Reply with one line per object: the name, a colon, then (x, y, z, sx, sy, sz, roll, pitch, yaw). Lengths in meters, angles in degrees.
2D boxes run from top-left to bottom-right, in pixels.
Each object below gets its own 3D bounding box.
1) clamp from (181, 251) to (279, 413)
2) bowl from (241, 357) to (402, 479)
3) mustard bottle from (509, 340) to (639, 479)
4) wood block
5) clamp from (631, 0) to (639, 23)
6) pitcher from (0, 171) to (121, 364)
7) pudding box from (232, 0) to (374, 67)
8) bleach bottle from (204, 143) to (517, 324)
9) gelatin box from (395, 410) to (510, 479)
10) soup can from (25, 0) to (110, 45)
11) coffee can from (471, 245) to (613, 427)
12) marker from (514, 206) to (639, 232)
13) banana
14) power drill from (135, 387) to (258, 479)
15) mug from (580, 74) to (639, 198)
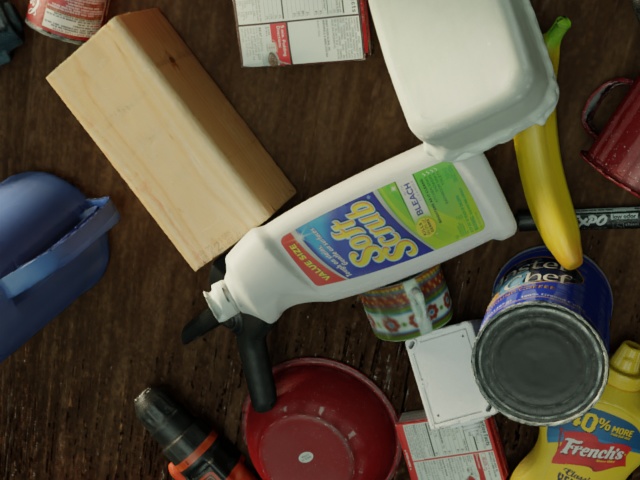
clamp: (-0.066, 0.075, 0.952, 0.120, 0.039, 0.172, 41, 137, 17)
bowl: (-0.006, 0.194, 1.002, 0.162, 0.055, 0.162, 5, 108, 15)
mustard bottle: (0.234, 0.172, 0.922, 0.096, 0.058, 0.192, 21, 112, 8)
wood block: (-0.125, -0.089, 0.926, 0.090, 0.090, 0.206, -35, 95, 23)
clamp: (0.244, -0.226, 0.771, 0.036, 0.164, 0.210, -3, 132, 44)
pitcher: (-0.285, 0.037, 0.931, 0.145, 0.242, 0.149, 22, 118, 5)
pudding box: (-0.015, -0.192, 0.888, 0.114, 0.039, 0.090, -2, 106, 15)
bleach bottle: (0.027, 0.005, 0.873, 0.251, 0.068, 0.102, -27, 97, -2)
gelatin box: (0.121, 0.189, 0.977, 0.089, 0.030, 0.073, -13, 102, 20)
soup can: (-0.208, -0.227, 0.917, 0.068, 0.068, 0.102, 23, 112, 8)
coffee can: (0.182, 0.073, 0.860, 0.103, 0.140, 0.103, 5, 109, 15)
marker: (0.220, -0.017, 0.885, 0.121, 0.020, 0.020, -2, 107, 17)
banana: (0.179, -0.076, 0.851, 0.037, 0.070, 0.198, -9, 101, -8)
power drill: (-0.157, 0.257, 1.066, 0.184, 0.057, 0.188, 47, 114, -2)
mug: (0.254, -0.083, 0.824, 0.117, 0.093, 0.082, 45, 114, 39)
